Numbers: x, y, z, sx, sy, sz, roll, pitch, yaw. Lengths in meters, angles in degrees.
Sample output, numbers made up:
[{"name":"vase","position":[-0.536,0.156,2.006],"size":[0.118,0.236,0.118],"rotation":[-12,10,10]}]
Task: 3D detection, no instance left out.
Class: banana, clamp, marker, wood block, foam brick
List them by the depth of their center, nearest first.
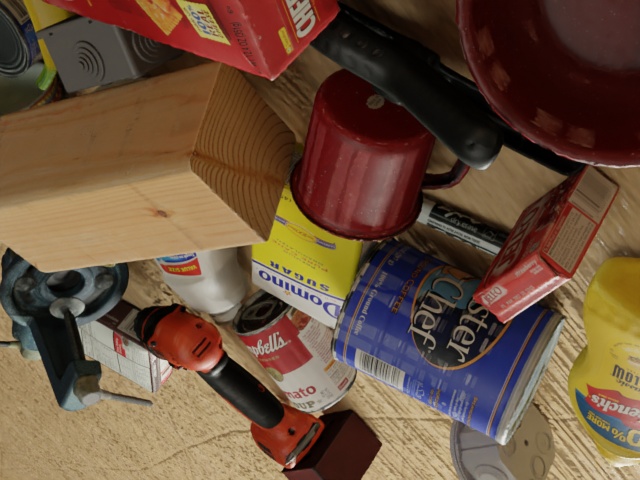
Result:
[{"name":"clamp","position":[0.060,-0.096,0.635],"size":[0.210,0.164,0.036],"rotation":[39,109,30]},{"name":"wood block","position":[-0.133,-0.045,0.735],"size":[0.206,0.090,0.090],"rotation":[-7,144,32]},{"name":"marker","position":[0.096,-0.011,0.757],"size":[0.121,0.020,0.020],"rotation":[25,143,18]},{"name":"banana","position":[-0.232,-0.206,0.792],"size":[0.070,0.037,0.197],"rotation":[-23,114,10]},{"name":"foam brick","position":[0.013,0.210,1.030],"size":[0.051,0.078,0.053],"rotation":[50,142,-14]}]

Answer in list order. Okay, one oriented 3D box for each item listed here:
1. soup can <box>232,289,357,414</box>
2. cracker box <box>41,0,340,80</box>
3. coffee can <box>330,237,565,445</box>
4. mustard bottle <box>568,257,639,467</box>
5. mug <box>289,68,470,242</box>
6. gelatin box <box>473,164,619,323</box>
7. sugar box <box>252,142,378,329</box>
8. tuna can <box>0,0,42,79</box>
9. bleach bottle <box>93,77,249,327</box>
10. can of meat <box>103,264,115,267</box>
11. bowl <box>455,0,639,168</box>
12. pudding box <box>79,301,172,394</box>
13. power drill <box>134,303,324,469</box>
[{"name":"soup can","position":[-0.021,0.094,0.936],"size":[0.069,0.068,0.102],"rotation":[-8,126,46]},{"name":"cracker box","position":[-0.108,-0.189,0.580],"size":[0.214,0.072,0.164],"rotation":[23,152,36]},{"name":"coffee can","position":[0.093,0.072,0.780],"size":[0.140,0.102,0.103],"rotation":[25,143,18]},{"name":"mustard bottle","position":[0.221,0.099,0.737],"size":[0.096,0.058,0.192],"rotation":[22,142,22]},{"name":"mug","position":[0.043,-0.058,0.701],"size":[0.117,0.093,0.082],"rotation":[7,138,-6]},{"name":"gelatin box","position":[0.141,0.002,0.670],"size":[0.030,0.089,0.073],"rotation":[40,145,-4]},{"name":"sugar box","position":[-0.005,0.001,0.816],"size":[0.093,0.048,0.176],"rotation":[29,151,13]},{"name":"tuna can","position":[-0.262,-0.177,0.870],"size":[0.086,0.033,0.086],"rotation":[24,143,19]},{"name":"bleach bottle","position":[-0.111,-0.018,0.896],"size":[0.103,0.068,0.251],"rotation":[9,139,31]},{"name":"can of meat","position":[-0.210,-0.034,0.928],"size":[0.102,0.084,0.057],"rotation":[17,160,13]},{"name":"bowl","position":[0.150,-0.120,0.523],"size":[0.162,0.055,0.162],"rotation":[6,112,14]},{"name":"pudding box","position":[-0.214,0.106,1.145],"size":[0.113,0.039,0.090],"rotation":[28,144,16]},{"name":"power drill","position":[-0.095,0.135,1.031],"size":[0.187,0.057,0.185],"rotation":[43,168,-19]}]
